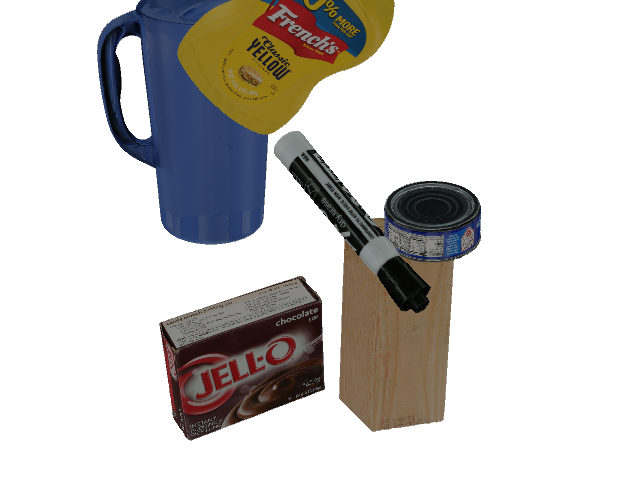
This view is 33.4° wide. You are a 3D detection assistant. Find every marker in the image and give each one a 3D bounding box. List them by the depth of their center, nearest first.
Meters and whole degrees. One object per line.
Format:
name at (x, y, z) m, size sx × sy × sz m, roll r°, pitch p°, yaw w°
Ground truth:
marker at (0.016, -0.010, 0.553) m, size 0.020 × 0.121 × 0.020 m, roll -31°, pitch -25°, yaw -17°

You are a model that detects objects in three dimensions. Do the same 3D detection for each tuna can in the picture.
tuna can at (0.098, -0.018, 0.938) m, size 0.086 × 0.034 × 0.086 m, roll -3°, pitch 33°, yaw 2°

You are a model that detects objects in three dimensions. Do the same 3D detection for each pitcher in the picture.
pitcher at (-0.121, -0.122, 1.065) m, size 0.149 × 0.243 × 0.144 m, roll 14°, pitch 30°, yaw 23°

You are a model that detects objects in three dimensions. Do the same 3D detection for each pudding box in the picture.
pudding box at (-0.054, 0.083, 0.762) m, size 0.113 × 0.090 × 0.039 m, roll -20°, pitch 43°, yaw -21°

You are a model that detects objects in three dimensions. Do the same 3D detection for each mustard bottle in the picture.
mustard bottle at (-0.007, -0.155, 0.733) m, size 0.192 × 0.096 × 0.058 m, roll -33°, pitch 22°, yaw 37°

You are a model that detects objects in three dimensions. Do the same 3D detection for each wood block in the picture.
wood block at (0.080, 0.086, 1.135) m, size 0.090 × 0.206 × 0.091 m, roll -5°, pitch 17°, yaw -21°
